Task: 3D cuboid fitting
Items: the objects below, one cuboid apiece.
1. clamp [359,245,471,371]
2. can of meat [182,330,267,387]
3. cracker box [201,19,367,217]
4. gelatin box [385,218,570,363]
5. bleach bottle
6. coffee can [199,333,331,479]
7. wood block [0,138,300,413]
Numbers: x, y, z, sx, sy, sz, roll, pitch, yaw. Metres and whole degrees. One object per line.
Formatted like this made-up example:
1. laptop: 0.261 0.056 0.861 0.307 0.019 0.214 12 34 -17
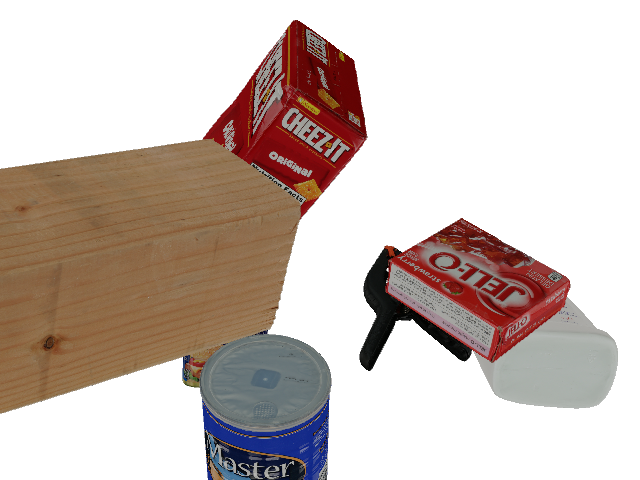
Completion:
1. clamp: 0.102 0.075 1.183 0.120 0.171 0.039 5 -43 -5
2. can of meat: -0.110 0.123 1.230 0.102 0.084 0.057 3 13 0
3. cracker box: -0.059 -0.052 0.839 0.072 0.214 0.164 33 23 -18
4. gelatin box: 0.097 0.028 0.663 0.089 0.030 0.073 33 44 33
5. bleach bottle: 0.168 0.054 0.932 0.102 0.068 0.251 5 21 -7
6. coffee can: -0.044 0.162 0.868 0.103 0.140 0.103 1 37 -1
7. wood block: -0.121 0.014 0.571 0.205 0.091 0.090 -14 39 -43
